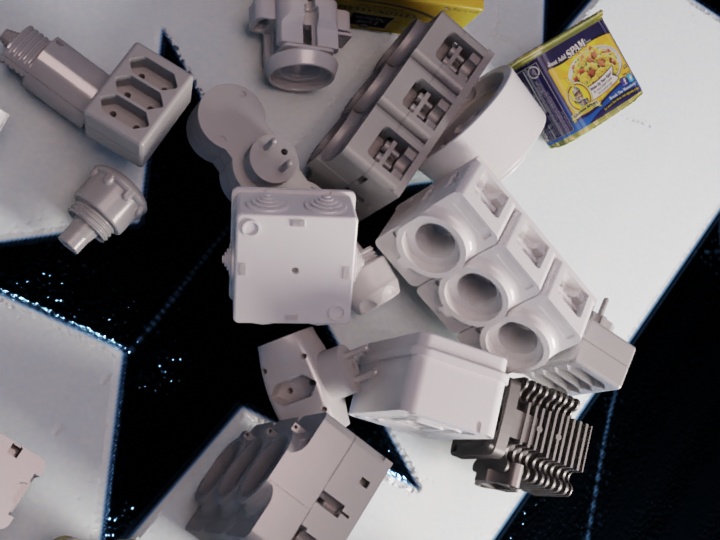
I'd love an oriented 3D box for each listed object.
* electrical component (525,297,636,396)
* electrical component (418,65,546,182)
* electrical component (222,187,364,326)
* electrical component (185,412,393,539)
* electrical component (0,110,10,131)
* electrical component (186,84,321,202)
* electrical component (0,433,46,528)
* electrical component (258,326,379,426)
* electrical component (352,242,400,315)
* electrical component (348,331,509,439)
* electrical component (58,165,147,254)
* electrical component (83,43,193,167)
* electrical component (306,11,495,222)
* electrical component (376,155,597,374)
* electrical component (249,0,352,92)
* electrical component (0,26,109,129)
[{"bbox_3d":[0.180,0.056,0.864,0.047,0.083,0.075,32,69,-14],"label":"electrical component"},{"bbox_3d":[0.098,-0.103,0.853,0.060,0.108,0.108,44,66,-15],"label":"electrical component"},{"bbox_3d":[-0.047,-0.009,0.762,0.100,0.048,0.099,1,115,-8],"label":"electrical component"},{"bbox_3d":[-0.055,0.147,0.707,0.062,0.150,0.089,39,67,-12],"label":"electrical component"},{"bbox_3d":[-0.272,-0.093,0.713,0.058,0.078,0.057,30,88,-15],"label":"electrical component"},{"bbox_3d":[-0.069,-0.077,0.792,0.052,0.074,0.138,-37,94,-25],"label":"electrical component"},{"bbox_3d":[-0.253,0.121,0.681,0.089,0.056,0.050,35,68,-13],"label":"electrical component"},{"bbox_3d":[-0.025,0.078,0.781,0.079,0.043,0.077,-22,87,18],"label":"electrical component"},{"bbox_3d":[0.000,0.000,0.822,0.043,0.043,0.062,-29,90,-25],"label":"electrical component"},{"bbox_3d":[0.049,0.086,0.786,0.078,0.113,0.057,19,75,-19],"label":"electrical component"},{"bbox_3d":[-0.184,-0.039,0.753,0.048,0.048,0.062,43,73,-10],"label":"electrical component"},{"bbox_3d":[-0.157,-0.108,0.761,0.047,0.076,0.065,31,68,0],"label":"electrical component"},{"bbox_3d":[0.026,-0.119,0.833,0.062,0.089,0.150,38,67,-11],"label":"electrical component"},{"bbox_3d":[0.095,0.003,0.819,0.150,0.089,0.061,49,40,-13],"label":"electrical component"},{"bbox_3d":[-0.046,-0.174,0.833,0.078,0.058,0.057,4,75,-23],"label":"electrical component"},{"bbox_3d":[-0.218,-0.141,0.760,0.081,0.043,0.043,37,67,-12],"label":"electrical component"}]
